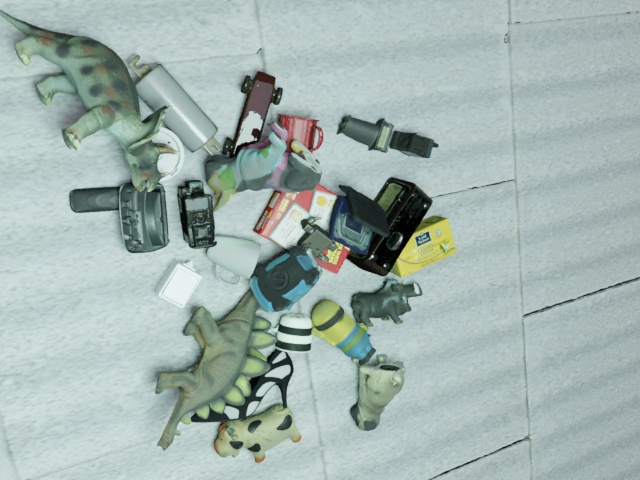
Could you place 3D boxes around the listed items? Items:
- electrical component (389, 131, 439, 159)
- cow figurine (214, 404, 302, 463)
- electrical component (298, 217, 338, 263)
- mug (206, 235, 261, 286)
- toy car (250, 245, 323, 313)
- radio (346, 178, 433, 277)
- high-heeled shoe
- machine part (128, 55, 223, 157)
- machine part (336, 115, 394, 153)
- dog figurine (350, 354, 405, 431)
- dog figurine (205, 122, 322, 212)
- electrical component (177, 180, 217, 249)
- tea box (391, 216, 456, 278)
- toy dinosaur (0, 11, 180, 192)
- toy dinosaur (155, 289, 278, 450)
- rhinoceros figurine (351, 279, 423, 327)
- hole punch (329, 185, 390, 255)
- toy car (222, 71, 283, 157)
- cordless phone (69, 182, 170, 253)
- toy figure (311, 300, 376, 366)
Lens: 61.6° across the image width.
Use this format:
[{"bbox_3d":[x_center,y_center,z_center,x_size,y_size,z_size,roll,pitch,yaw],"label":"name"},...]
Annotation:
[{"bbox_3d":[0.234,-0.225,1.294,0.119,0.075,0.047,12,95,-45],"label":"electrical component"},{"bbox_3d":[-0.153,0.448,1.257,0.195,0.086,0.127,-22,113,-15],"label":"cow figurine"},{"bbox_3d":[-0.004,-0.004,1.180,0.102,0.045,0.078,31,117,-23],"label":"electrical component"},{"bbox_3d":[-0.196,0.040,1.172,0.107,0.081,0.109,22,98,-13],"label":"mug"},{"bbox_3d":[-0.064,0.084,1.172,0.162,0.103,0.109,-37,73,10],"label":"toy car"},{"bbox_3d":[0.158,-0.031,1.268,0.073,0.131,0.229,34,86,-26],"label":"radio"},{"bbox_3d":[-0.173,0.326,1.219,0.249,0.086,0.145,-4,73,-24],"label":"high-heeled shoe"},{"bbox_3d":[-0.288,-0.261,1.075,0.079,0.079,0.243,-45,113,-9],"label":"machine part"},{"bbox_3d":[0.108,-0.254,1.260,0.139,0.039,0.084,10,104,-25],"label":"machine part"},{"bbox_3d":[0.146,0.394,1.326,0.121,0.172,0.190,1,92,-11],"label":"dog figurine"},{"bbox_3d":[-0.127,-0.128,1.110,0.219,0.108,0.191,-38,117,22],"label":"dog figurine"},{"bbox_3d":[-0.255,-0.055,1.106,0.058,0.115,0.134,-9,105,-22],"label":"electrical component"},{"bbox_3d":[0.248,0.015,1.348,0.170,0.068,0.098,-24,108,-15],"label":"tea box"},{"bbox_3d":[-0.407,-0.280,0.975,0.192,0.131,0.404,-29,91,-24],"label":"toy dinosaur"},{"bbox_3d":[-0.202,0.232,1.160,0.198,0.105,0.471,31,69,-9],"label":"toy dinosaur"},{"bbox_3d":[0.167,0.153,1.344,0.190,0.073,0.112,-11,93,-18],"label":"rhinoceros figurine"},{"bbox_3d":[0.082,-0.041,1.183,0.142,0.116,0.092,25,127,-25],"label":"hole punch"},{"bbox_3d":[-0.144,-0.255,1.148,0.089,0.053,0.202,15,98,-13],"label":"toy car"},{"bbox_3d":[-0.402,-0.043,1.079,0.184,0.089,0.146,-4,101,-10],"label":"cordless phone"},{"bbox_3d":[0.058,0.215,1.278,0.180,0.082,0.089,42,127,2],"label":"toy figure"}]
